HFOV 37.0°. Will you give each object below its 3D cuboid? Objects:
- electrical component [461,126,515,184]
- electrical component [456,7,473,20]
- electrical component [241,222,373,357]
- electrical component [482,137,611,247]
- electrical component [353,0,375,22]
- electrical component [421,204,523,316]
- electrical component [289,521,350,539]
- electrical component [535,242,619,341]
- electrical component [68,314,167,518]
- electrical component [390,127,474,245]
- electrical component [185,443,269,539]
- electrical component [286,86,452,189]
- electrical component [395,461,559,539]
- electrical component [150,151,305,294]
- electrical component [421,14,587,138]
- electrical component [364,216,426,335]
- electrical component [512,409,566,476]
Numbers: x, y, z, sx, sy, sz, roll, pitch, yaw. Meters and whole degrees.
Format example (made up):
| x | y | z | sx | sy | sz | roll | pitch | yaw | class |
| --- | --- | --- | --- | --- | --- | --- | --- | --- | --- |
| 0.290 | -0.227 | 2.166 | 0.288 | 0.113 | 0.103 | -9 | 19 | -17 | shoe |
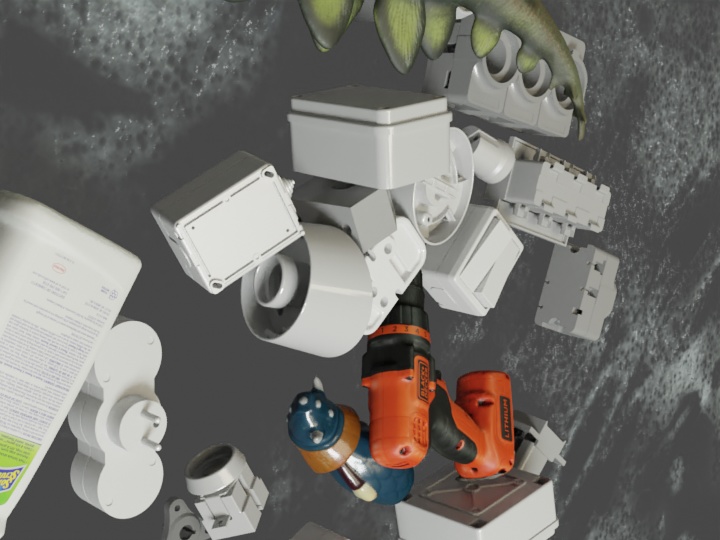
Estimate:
| x | y | z | sx | sy | sz | roll | pitch | yaw | class |
| --- | --- | --- | --- | --- | --- | --- | --- | --- | --- |
| 0.110 | -0.104 | 0.967 | 0.046 | 0.040 | 0.040 | 26 | 80 | -38 | electrical component |
| 0.068 | -0.231 | 0.888 | 0.048 | 0.055 | 0.066 | 48 | 66 | -39 | electrical component |
| -0.042 | 0.013 | 0.802 | 0.064 | 0.099 | 0.099 | 12 | 90 | -39 | electrical component |
| 0.182 | -0.071 | 1.026 | 0.121 | 0.063 | 0.078 | 16 | 88 | -45 | electrical component |
| 0.015 | -0.242 | 0.833 | 0.050 | 0.056 | 0.089 | -44 | 126 | -29 | electrical component |
| 0.103 | -0.015 | 0.962 | 0.061 | 0.061 | 0.096 | 48 | 66 | -39 | electrical component |
| -0.049 | 0.255 | 0.875 | 0.089 | 0.056 | 0.050 | -40 | 124 | -31 | electrical component |
| 0.224 | 0.022 | 1.095 | 0.056 | 0.050 | 0.089 | 19 | 85 | -44 | electrical component |
| -0.156 | 0.102 | 0.726 | 0.052 | 0.074 | 0.138 | -9 | 105 | -43 | electrical component |
| 0.057 | -0.072 | 0.904 | 0.099 | 0.064 | 0.099 | -11 | 107 | -42 | electrical component |
| -0.101 | 0.164 | 0.809 | 0.066 | 0.048 | 0.055 | -71 | 141 | -59 | electrical component |
| 0.007 | -0.103 | 0.815 | 0.078 | 0.113 | 0.057 | -19 | 114 | -41 | electrical component |
| 0.106 | 0.223 | 0.983 | 0.109 | 0.109 | 0.056 | -22 | 111 | -39 | electrical component |
| -0.090 | -0.040 | 0.759 | 0.096 | 0.061 | 0.061 | -35 | 122 | -17 | electrical component |
| 0.134 | -0.178 | 0.958 | 0.150 | 0.062 | 0.089 | 10 | 92 | -45 | electrical component |
| 0.000 | 0.000 | 0.867 | 0.095 | 0.059 | 0.053 | -53 | 130 | -22 | electrical component |
| 0.167 | 0.182 | 1.081 | 0.081 | 0.042 | 0.063 | 44 | 72 | -39 | electrical component |
